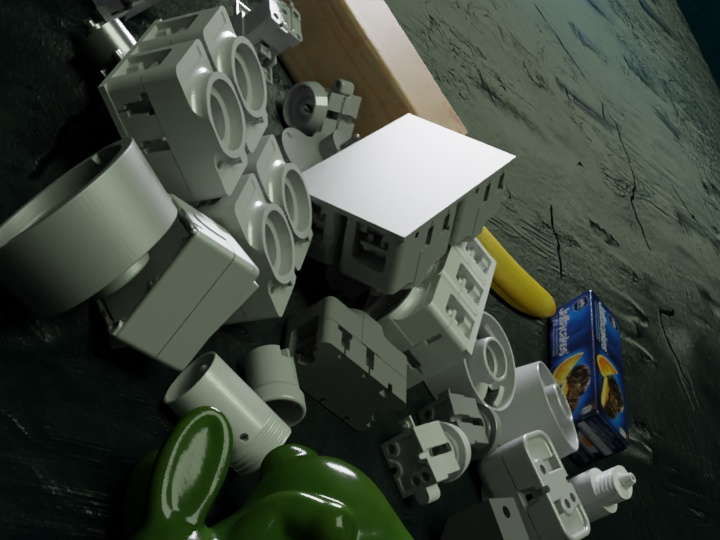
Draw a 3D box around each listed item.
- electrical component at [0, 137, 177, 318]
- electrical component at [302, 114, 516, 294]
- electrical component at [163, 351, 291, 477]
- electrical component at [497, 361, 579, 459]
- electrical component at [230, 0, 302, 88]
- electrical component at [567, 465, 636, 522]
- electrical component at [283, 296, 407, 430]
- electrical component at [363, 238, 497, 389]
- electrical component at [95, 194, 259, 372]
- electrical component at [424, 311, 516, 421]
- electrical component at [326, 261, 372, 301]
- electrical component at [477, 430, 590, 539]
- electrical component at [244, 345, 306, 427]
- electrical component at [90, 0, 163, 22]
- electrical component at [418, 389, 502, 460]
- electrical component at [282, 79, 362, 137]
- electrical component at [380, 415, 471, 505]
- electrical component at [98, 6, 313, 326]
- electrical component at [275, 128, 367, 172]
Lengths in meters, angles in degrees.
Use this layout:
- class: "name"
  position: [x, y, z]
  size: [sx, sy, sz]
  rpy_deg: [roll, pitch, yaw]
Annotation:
- class: "electrical component"
  position: [-0.153, -0.018, 0.605]
  size: [0.060, 0.108, 0.108]
  rpy_deg: [54, 28, -20]
- class: "electrical component"
  position: [0.032, -0.055, 0.864]
  size: [0.105, 0.060, 0.186]
  rpy_deg: [26, 35, 23]
- class: "electrical component"
  position: [-0.079, 0.094, 0.672]
  size: [0.081, 0.043, 0.043]
  rpy_deg: [48, 30, -18]
- class: "electrical component"
  position: [0.163, 0.137, 1.014]
  size: [0.099, 0.064, 0.099]
  rpy_deg: [55, 19, -30]
- class: "electrical component"
  position: [-0.085, -0.205, 0.936]
  size: [0.042, 0.064, 0.081]
  rpy_deg: [32, 38, -38]
- class: "electrical component"
  position: [0.215, 0.205, 0.985]
  size: [0.043, 0.081, 0.043]
  rpy_deg: [38, 34, -32]
- class: "electrical component"
  position: [-0.010, 0.067, 0.799]
  size: [0.089, 0.050, 0.055]
  rpy_deg: [41, 33, -28]
- class: "electrical component"
  position: [0.051, 0.026, 0.893]
  size: [0.061, 0.089, 0.150]
  rpy_deg: [50, 29, -15]
- class: "electrical component"
  position: [-0.114, 0.014, 0.651]
  size: [0.061, 0.096, 0.061]
  rpy_deg: [35, 6, -36]
- class: "electrical component"
  position: [0.094, 0.084, 0.957]
  size: [0.099, 0.064, 0.099]
  rpy_deg: [28, 54, -46]
- class: "electrical component"
  position: [0.000, 0.000, 0.885]
  size: [0.040, 0.046, 0.040]
  rpy_deg: [38, 34, -32]
- class: "electrical component"
  position: [0.143, 0.191, 0.907]
  size: [0.054, 0.059, 0.095]
  rpy_deg: [0, 62, -58]
- class: "electrical component"
  position: [-0.059, 0.079, 0.724]
  size: [0.040, 0.040, 0.046]
  rpy_deg: [32, 32, -39]
- class: "electrical component"
  position: [-0.168, -0.226, 0.813]
  size: [0.081, 0.064, 0.042]
  rpy_deg: [-35, 93, -19]
- class: "electrical component"
  position: [0.085, 0.132, 0.891]
  size: [0.055, 0.048, 0.066]
  rpy_deg: [14, 50, -42]
- class: "electrical component"
  position: [-0.035, -0.141, 0.960]
  size: [0.048, 0.066, 0.055]
  rpy_deg: [22, 10, 41]
- class: "electrical component"
  position: [0.054, 0.143, 0.831]
  size: [0.055, 0.048, 0.066]
  rpy_deg: [-6, 67, -51]
- class: "electrical component"
  position: [-0.091, -0.068, 0.720]
  size: [0.105, 0.060, 0.186]
  rpy_deg: [-73, 149, -53]
- class: "electrical component"
  position: [-0.023, -0.094, 0.912]
  size: [0.138, 0.074, 0.052]
  rpy_deg: [-1, 63, -58]
